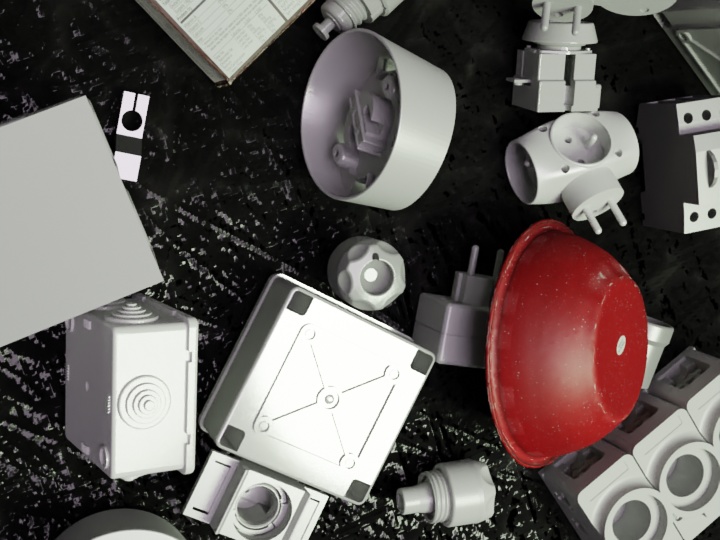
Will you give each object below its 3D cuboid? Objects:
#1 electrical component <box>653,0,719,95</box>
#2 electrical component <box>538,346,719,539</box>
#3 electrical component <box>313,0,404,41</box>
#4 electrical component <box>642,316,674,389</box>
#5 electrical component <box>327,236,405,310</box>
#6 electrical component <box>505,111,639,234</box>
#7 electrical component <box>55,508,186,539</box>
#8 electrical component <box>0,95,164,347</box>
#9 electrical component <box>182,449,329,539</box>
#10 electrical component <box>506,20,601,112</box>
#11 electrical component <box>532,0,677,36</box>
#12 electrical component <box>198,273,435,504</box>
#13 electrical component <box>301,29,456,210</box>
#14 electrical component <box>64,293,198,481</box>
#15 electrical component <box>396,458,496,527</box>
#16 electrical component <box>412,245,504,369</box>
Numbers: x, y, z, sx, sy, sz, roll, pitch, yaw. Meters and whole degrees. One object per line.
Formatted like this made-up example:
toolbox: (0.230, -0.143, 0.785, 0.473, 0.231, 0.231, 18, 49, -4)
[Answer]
electrical component: (0.267, -0.151, 0.711, 0.056, 0.109, 0.108, -45, 110, -5)
electrical component: (0.218, 0.139, 0.765, 0.150, 0.062, 0.089, -37, 109, -11)
electrical component: (0.003, -0.169, 0.650, 0.078, 0.040, 0.040, -45, 110, -8)
electrical component: (0.194, 0.056, 0.755, 0.040, 0.040, 0.046, 14, 99, -21)
electrical component: (0.000, 0.000, 0.664, 0.043, 0.062, 0.043, -3, 100, -19)
electrical component: (0.147, -0.059, 0.705, 0.077, 0.044, 0.079, -17, 66, -16)
electrical component: (-0.144, 0.196, 0.646, 0.108, 0.060, 0.108, -3, 100, -19)
electrical component: (-0.215, -0.012, 0.578, 0.186, 0.060, 0.105, -23, 106, -9)
electrical component: (-0.067, 0.140, 0.662, 0.081, 0.064, 0.042, 27, 88, -22)
electrical component: (0.128, -0.133, 0.698, 0.066, 0.048, 0.055, -4, 107, -19)
electrical component: (0.125, -0.176, 0.656, 0.138, 0.052, 0.073, 9, 72, 2)
electrical component: (-0.027, 0.074, 0.670, 0.109, 0.056, 0.108, 27, 89, -21)
electrical component: (0.010, -0.086, 0.637, 0.064, 0.099, 0.099, 16, 93, -27)
electrical component: (-0.132, 0.064, 0.609, 0.048, 0.100, 0.099, -3, 100, -32)
electrical component: (0.056, 0.150, 0.719, 0.062, 0.043, 0.043, -5, 100, -17)
electrical component: (0.077, 0.023, 0.704, 0.066, 0.047, 0.076, 8, 95, -21)
